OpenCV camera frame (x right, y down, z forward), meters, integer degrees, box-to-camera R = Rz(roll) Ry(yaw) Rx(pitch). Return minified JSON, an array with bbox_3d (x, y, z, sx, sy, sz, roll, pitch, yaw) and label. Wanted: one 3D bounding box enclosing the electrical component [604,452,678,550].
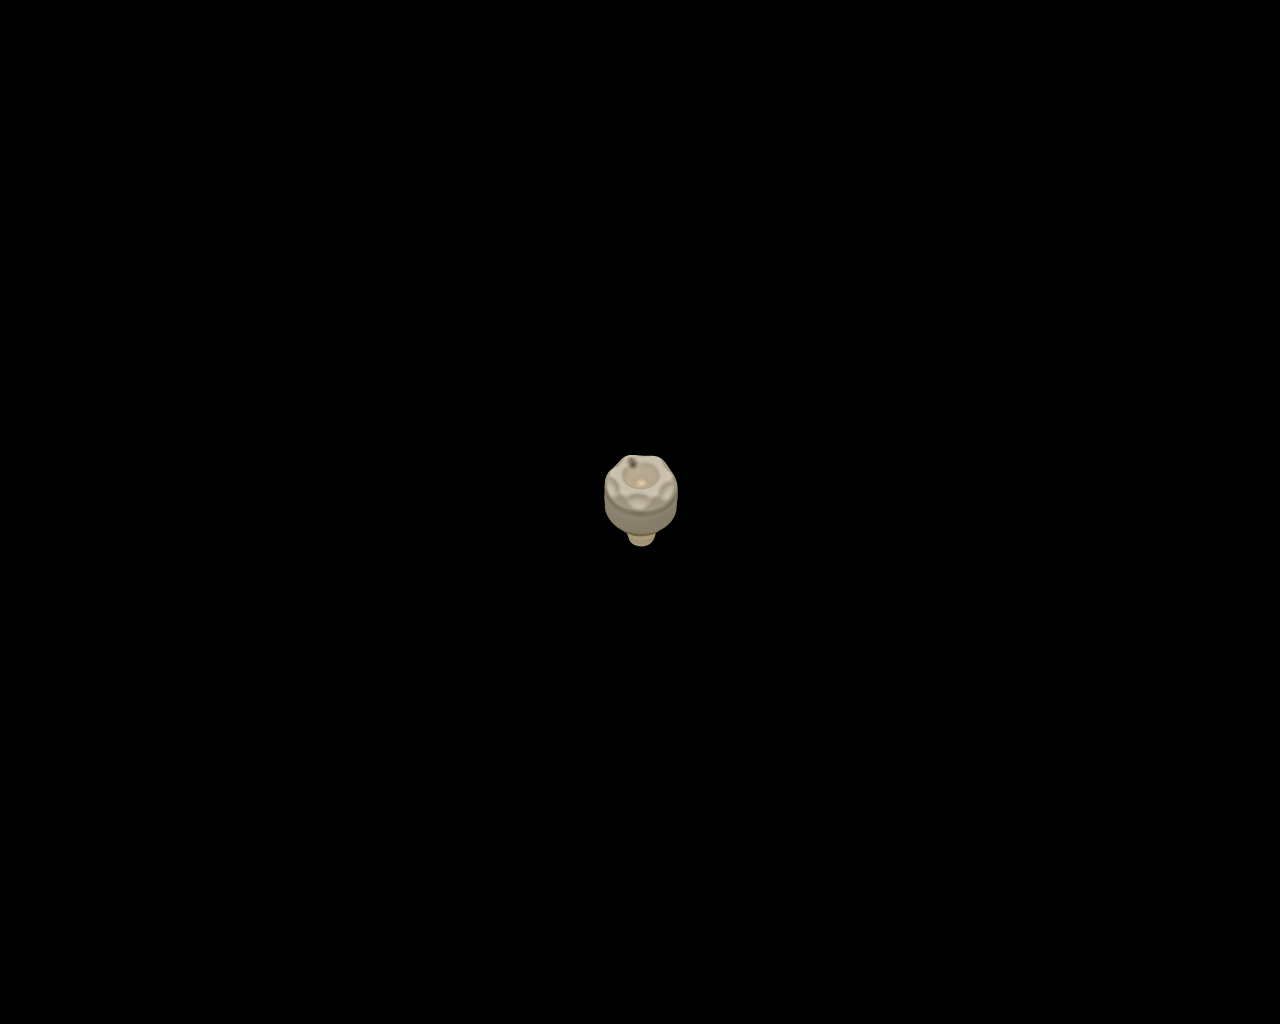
[{"bbox_3d":[0.001,-0.003,0.650,0.043,0.043,0.062,0,-41,0],"label":"electrical component"}]
